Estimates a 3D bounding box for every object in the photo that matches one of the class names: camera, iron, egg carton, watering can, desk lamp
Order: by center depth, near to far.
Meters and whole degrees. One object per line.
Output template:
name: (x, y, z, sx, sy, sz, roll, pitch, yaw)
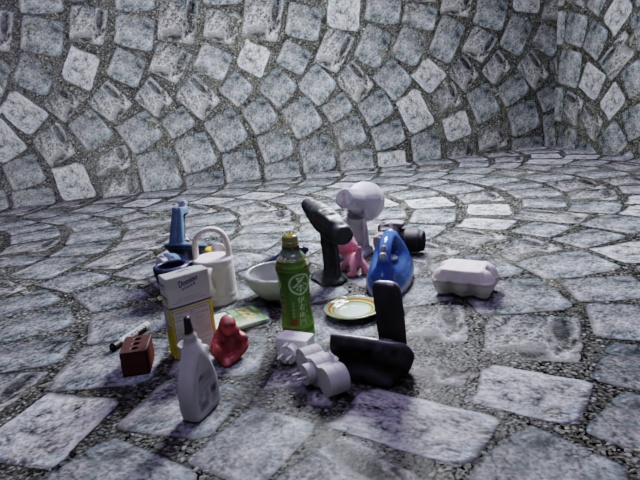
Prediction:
egg carton: (0.348, 0.091, 1.368, 0.149, 0.069, 0.107, 4, 18, 27)
watering can: (-0.267, 0.059, 1.428, 0.101, 0.194, 0.172, -11, 17, -20)
iron: (0.169, 0.051, 1.429, 0.118, 0.141, 0.258, -1, 16, 13)
camera: (0.236, -0.004, 1.680, 0.136, 0.101, 0.143, 1, 17, 20)
desk lamp: (0.108, -0.061, 1.711, 0.117, 0.214, 0.204, 4, 18, 29)

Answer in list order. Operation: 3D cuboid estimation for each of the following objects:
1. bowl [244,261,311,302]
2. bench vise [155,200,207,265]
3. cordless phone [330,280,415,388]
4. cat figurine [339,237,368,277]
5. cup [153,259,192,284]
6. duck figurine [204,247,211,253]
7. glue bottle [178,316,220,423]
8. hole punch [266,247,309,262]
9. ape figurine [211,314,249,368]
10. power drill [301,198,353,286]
bowl: (-0.102, 0.108, 1.426, 0.167, 0.075, 0.167, -4, 16, 1)
bench vise: (-0.383, 0.009, 1.591, 0.121, 0.220, 0.207, -5, 16, -1)
cordless phone: (0.088, 0.152, 1.009, 0.147, 0.185, 0.094, 3, 17, 24)
cat figurine: (0.083, 0.030, 1.573, 0.067, 0.118, 0.127, -11, 17, -22)
cup: (-0.367, 0.104, 1.481, 0.118, 0.095, 0.091, -16, 19, -35)
duck figurine: (-0.305, 0.059, 1.637, 0.077, 0.086, 0.104, -2, 16, 8)
glue bottle: (-0.204, 0.204, 0.933, 0.037, 0.173, 0.078, 2, 17, 23)
hole punch: (-0.092, 0.059, 1.568, 0.109, 0.091, 0.100, -15, 18, -31)
ape figurine: (-0.180, 0.191, 1.122, 0.078, 0.092, 0.076, -10, 17, -18)
power drill: (0.014, 0.005, 1.511, 0.076, 0.208, 0.228, -12, 17, -25)
